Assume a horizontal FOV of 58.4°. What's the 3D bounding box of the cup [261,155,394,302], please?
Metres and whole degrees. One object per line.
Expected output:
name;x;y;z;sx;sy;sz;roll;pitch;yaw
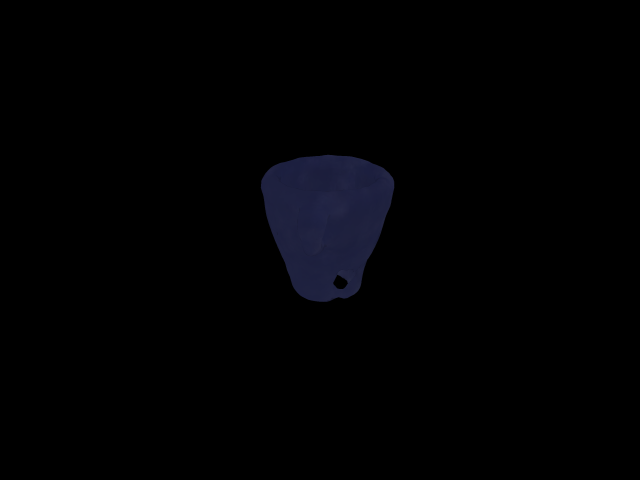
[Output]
cup;0.004;0.001;0.400;0.091;0.095;0.118;3;26;7
